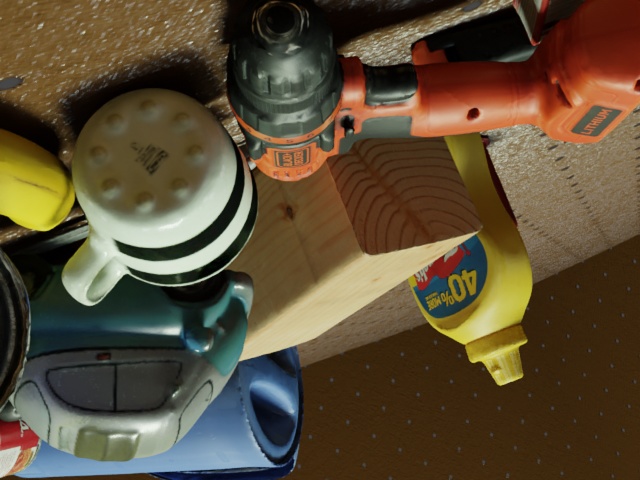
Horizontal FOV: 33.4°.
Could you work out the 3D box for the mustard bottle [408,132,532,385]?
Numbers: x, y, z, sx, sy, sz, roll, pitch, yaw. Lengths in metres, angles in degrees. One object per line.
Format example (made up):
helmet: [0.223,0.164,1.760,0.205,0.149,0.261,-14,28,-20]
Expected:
mustard bottle: [0.094,0.006,0.725,0.058,0.191,0.096,-14,168,-38]

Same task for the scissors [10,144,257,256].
scissors: [-0.092,-0.023,0.691,0.202,0.016,0.096,-24,166,13]

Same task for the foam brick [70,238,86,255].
foam brick: [-0.133,0.019,0.735,0.053,0.051,0.078,-21,171,-5]

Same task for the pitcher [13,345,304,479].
pitcher: [-0.139,0.135,0.863,0.243,0.149,0.144,-10,173,19]

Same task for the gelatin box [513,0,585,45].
gelatin box: [0.135,-0.134,0.524,0.073,0.030,0.089,-23,170,4]

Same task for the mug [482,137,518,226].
mug: [0.119,-0.034,0.893,0.093,0.081,0.117,-18,170,-17]

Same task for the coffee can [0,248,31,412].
coffee can: [-0.179,0.037,0.467,0.102,0.103,0.140,-19,-178,-15]

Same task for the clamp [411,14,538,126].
clamp: [0.129,-0.104,0.657,0.209,0.036,0.165,-12,166,-34]

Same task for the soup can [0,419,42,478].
soup can: [-0.260,0.146,0.778,0.069,0.068,0.102,-24,170,17]

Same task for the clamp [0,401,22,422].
clamp: [-0.176,0.067,0.798,0.171,0.120,0.039,-26,131,8]

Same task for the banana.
banana: [-0.152,-0.030,0.479,0.070,0.037,0.197,6,175,17]

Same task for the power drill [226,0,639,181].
power drill: [0.051,-0.076,0.492,0.187,0.057,0.184,-5,172,-2]

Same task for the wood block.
wood block: [-0.005,0.001,0.681,0.090,0.091,0.206,-12,165,-34]
